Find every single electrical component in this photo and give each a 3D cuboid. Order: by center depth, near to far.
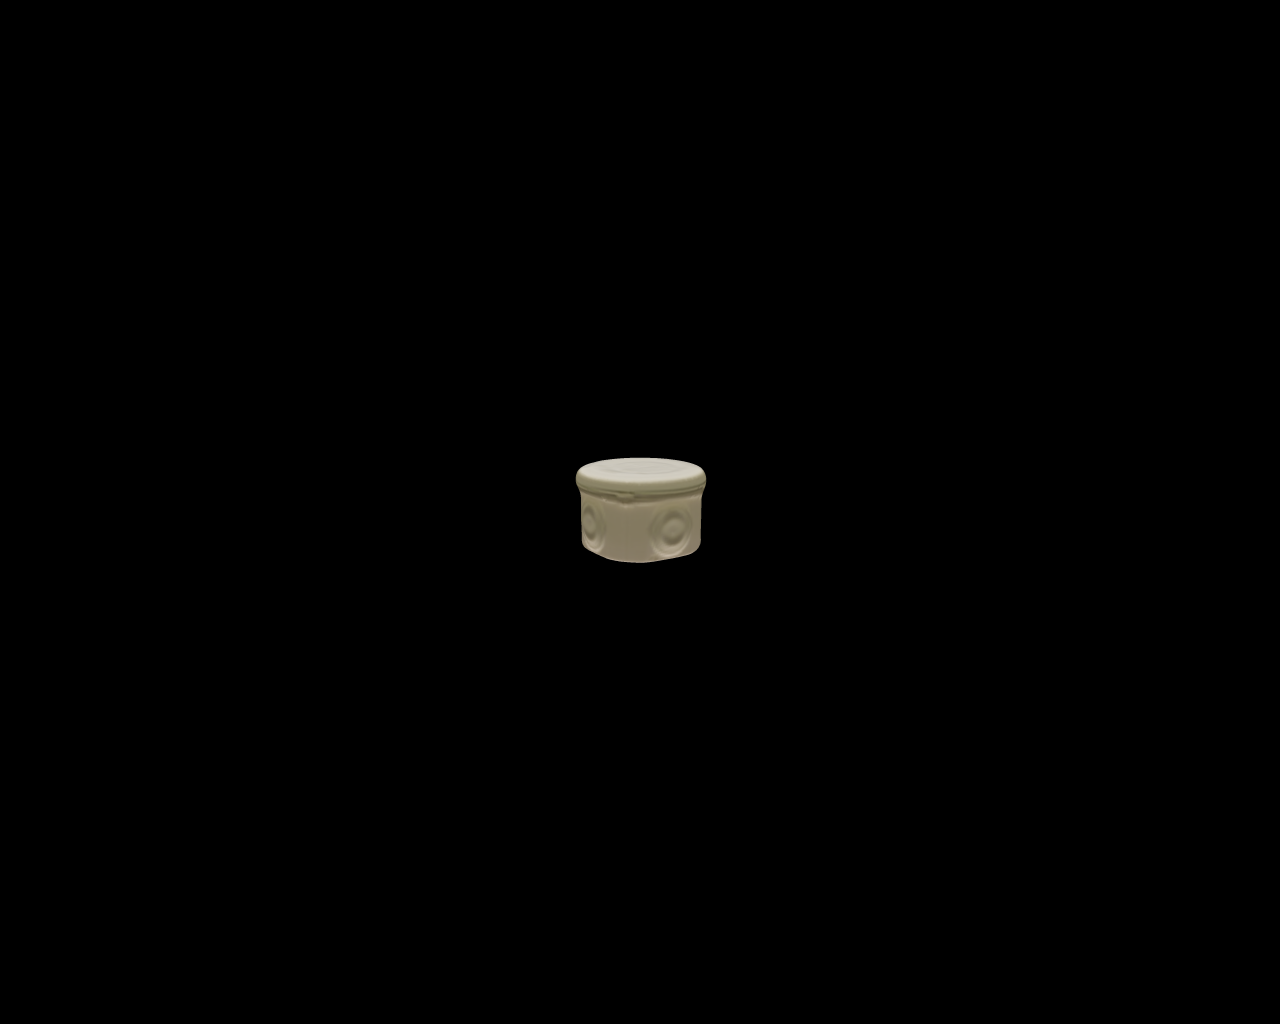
[{"bbox_3d":[0.001,-0.003,0.650,0.080,0.051,0.080,0,13,0],"label":"electrical component"}]
